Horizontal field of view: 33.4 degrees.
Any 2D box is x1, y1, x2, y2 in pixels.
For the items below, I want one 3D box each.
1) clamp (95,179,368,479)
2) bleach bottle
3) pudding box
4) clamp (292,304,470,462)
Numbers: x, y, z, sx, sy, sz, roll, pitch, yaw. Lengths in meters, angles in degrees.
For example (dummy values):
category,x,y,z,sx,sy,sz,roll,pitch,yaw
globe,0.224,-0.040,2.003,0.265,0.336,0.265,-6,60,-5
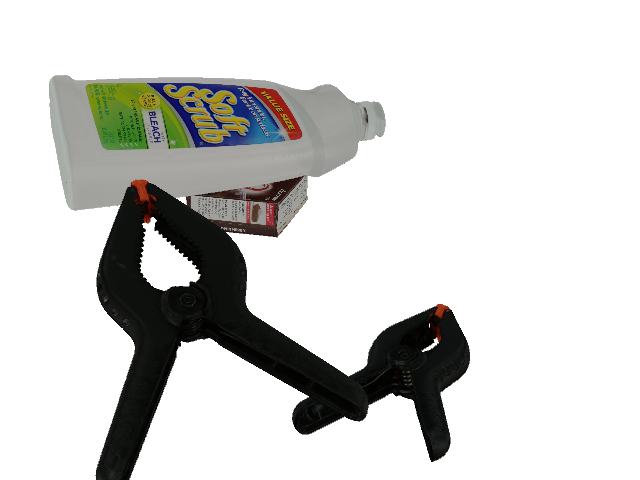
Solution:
category,x,y,z,sx,sy,sz,roll,pitch,yaw
clamp,-0.071,0.048,0.661,0.164,0.210,0.036,-9,-33,-16
bleach bottle,-0.074,-0.086,0.819,0.250,0.102,0.068,-8,-32,-17
pudding box,-0.067,-0.041,1.011,0.090,0.039,0.113,5,23,12
clamp,0.072,0.105,0.805,0.120,0.039,0.171,18,40,32
